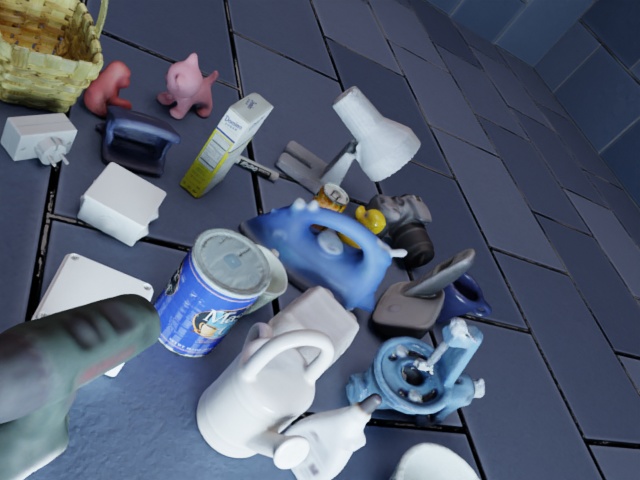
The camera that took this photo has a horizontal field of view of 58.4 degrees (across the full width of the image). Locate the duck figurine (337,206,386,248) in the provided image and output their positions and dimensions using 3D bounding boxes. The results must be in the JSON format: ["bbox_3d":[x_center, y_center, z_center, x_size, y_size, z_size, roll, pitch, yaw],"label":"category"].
[{"bbox_3d":[0.091,-0.016,1.079,0.078,0.086,0.104,-18,65,-51],"label":"duck figurine"}]

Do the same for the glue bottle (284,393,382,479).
[{"bbox_3d":[0.019,0.226,0.671,0.037,0.173,0.078,-11,59,-49],"label":"glue bottle"}]

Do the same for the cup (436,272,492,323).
[{"bbox_3d":[0.253,0.119,1.077,0.118,0.094,0.092,38,35,-4],"label":"cup"}]

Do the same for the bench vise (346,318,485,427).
[{"bbox_3d":[0.169,0.179,0.823,0.208,0.219,0.121,2,50,-42],"label":"bench vise"}]

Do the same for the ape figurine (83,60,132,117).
[{"bbox_3d":[-0.334,-0.246,0.922,0.076,0.092,0.077,8,47,-38],"label":"ape figurine"}]

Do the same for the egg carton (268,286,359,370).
[{"bbox_3d":[-0.011,0.134,0.834,0.107,0.069,0.151,45,35,6],"label":"egg carton"}]

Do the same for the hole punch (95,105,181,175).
[{"bbox_3d":[-0.281,-0.170,0.890,0.109,0.091,0.101,13,44,-34],"label":"hole punch"}]

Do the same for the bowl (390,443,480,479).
[{"bbox_3d":[0.144,0.355,0.736,0.168,0.074,0.167,25,38,-21],"label":"bowl"}]

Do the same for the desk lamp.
[{"bbox_3d":[0.057,-0.177,1.110,0.203,0.213,0.118,34,35,-10],"label":"desk lamp"}]

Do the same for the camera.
[{"bbox_3d":[0.171,-0.021,1.146,0.144,0.100,0.136,9,46,-37],"label":"camera"}]

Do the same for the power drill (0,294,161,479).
[{"bbox_3d":[-0.247,0.135,0.488,0.075,0.208,0.230,46,35,7],"label":"power drill"}]

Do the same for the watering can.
[{"bbox_3d":[-0.052,0.168,0.649,0.101,0.193,0.172,-7,56,-47],"label":"watering can"}]

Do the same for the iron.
[{"bbox_3d":[0.009,0.003,0.931,0.259,0.141,0.118,32,36,-13],"label":"iron"}]

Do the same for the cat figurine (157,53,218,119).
[{"bbox_3d":[-0.233,-0.282,1.033,0.067,0.117,0.128,49,36,11],"label":"cat figurine"}]

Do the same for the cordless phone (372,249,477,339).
[{"bbox_3d":[0.181,0.089,0.963,0.094,0.184,0.148,40,35,-1],"label":"cordless phone"}]
